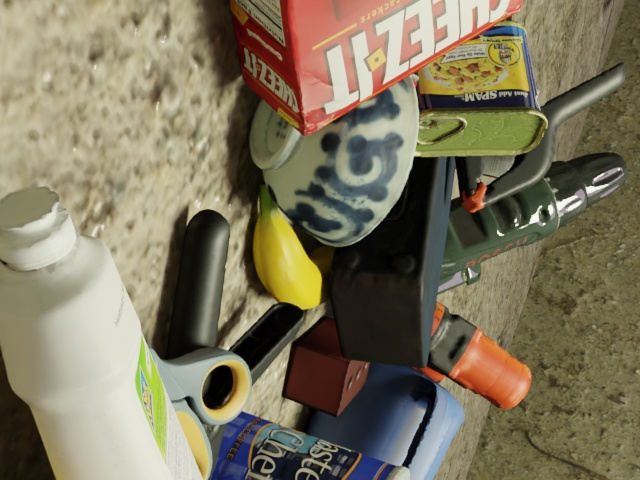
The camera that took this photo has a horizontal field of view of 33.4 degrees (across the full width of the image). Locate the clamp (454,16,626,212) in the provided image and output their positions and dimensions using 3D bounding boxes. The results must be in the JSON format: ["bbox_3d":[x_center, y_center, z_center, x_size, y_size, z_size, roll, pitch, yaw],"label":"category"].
[{"bbox_3d":[0.148,-0.105,0.833,0.171,0.120,0.039,-52,172,-13],"label":"clamp"}]

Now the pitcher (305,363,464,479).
[{"bbox_3d":[0.030,0.229,0.952,0.242,0.145,0.149,-62,153,-25],"label":"pitcher"}]

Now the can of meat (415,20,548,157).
[{"bbox_3d":[0.107,-0.111,0.779,0.057,0.102,0.084,96,-9,-64],"label":"can of meat"}]

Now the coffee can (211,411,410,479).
[{"bbox_3d":[-0.023,0.177,0.707,0.102,0.140,0.103,17,90,-74],"label":"coffee can"}]

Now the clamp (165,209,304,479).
[{"bbox_3d":[-0.073,0.101,0.643,0.210,0.036,0.164,-69,155,-10],"label":"clamp"}]

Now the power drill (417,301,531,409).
[{"bbox_3d":[0.089,0.087,0.985,0.057,0.184,0.188,-55,-174,-6],"label":"power drill"}]

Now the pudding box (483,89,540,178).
[{"bbox_3d":[0.147,-0.112,1.034,0.039,0.113,0.090,-45,148,-67],"label":"pudding box"}]

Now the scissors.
[{"bbox_3d":[-0.079,0.056,0.552,0.096,0.016,0.202,-46,140,-37],"label":"scissors"}]

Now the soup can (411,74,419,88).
[{"bbox_3d":[0.022,-0.073,0.737,0.068,0.068,0.102,1,105,-73],"label":"soup can"}]

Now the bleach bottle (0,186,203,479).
[{"bbox_3d":[-0.093,0.085,0.477,0.102,0.068,0.251,-114,-170,-55],"label":"bleach bottle"}]

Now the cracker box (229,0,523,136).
[{"bbox_3d":[0.032,-0.175,0.537,0.164,0.072,0.214,-32,147,-17],"label":"cracker box"}]

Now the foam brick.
[{"bbox_3d":[0.009,0.106,0.904,0.078,0.051,0.053,-36,140,-65],"label":"foam brick"}]

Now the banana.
[{"bbox_3d":[-0.012,0.017,0.771,0.197,0.037,0.069,47,60,-72],"label":"banana"}]
